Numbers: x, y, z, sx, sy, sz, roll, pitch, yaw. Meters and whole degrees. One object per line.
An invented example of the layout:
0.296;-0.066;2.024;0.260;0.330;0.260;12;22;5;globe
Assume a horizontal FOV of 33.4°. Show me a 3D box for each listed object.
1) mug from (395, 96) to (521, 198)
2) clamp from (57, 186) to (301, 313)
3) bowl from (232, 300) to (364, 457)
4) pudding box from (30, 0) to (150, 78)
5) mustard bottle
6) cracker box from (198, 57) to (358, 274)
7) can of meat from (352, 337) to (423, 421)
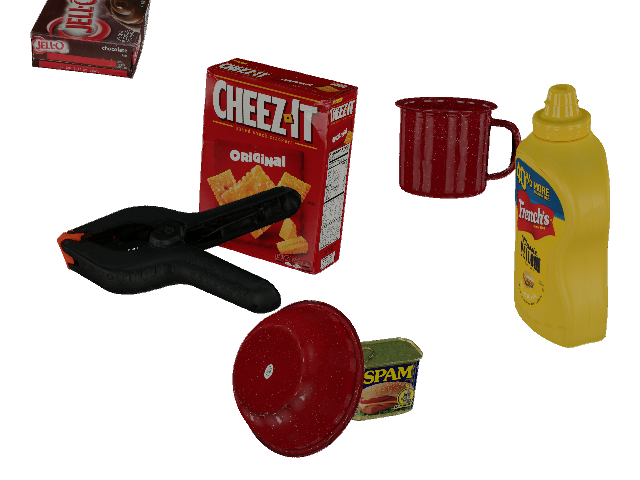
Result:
0.125;-0.085;0.978;0.117;0.081;0.093;4;15;13;mug
-0.094;-0.001;0.748;0.171;0.039;0.120;7;35;15;clamp
-0.036;0.134;1.070;0.162;0.162;0.055;0;-14;39;bowl
-0.204;-0.190;0.960;0.090;0.039;0.113;7;33;-5;pudding box
0.178;-0.023;0.793;0.058;0.192;0.096;-11;27;-11;mustard bottle
-0.054;-0.084;1.219;0.164;0.214;0.072;17;27;24;cracker box
0.074;0.177;1.362;0.102;0.084;0.057;-5;25;-21;can of meat
